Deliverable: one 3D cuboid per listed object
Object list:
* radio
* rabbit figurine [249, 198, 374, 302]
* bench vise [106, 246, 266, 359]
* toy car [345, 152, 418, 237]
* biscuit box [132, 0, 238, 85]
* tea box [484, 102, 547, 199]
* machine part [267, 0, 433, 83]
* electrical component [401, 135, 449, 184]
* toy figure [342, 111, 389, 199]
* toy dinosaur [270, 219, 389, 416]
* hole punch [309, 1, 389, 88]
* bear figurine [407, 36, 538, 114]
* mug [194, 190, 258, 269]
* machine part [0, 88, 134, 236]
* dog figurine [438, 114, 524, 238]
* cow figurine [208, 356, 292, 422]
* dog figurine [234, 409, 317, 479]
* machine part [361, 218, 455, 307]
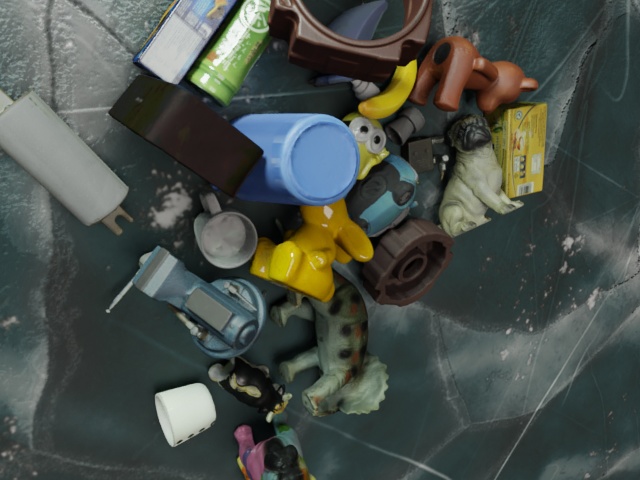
[{"bbox_3d":[-0.171,-0.133,0.670,0.131,0.230,0.073,36,89,-35],"label":"radio"},{"bbox_3d":[-0.002,-0.002,0.790,0.162,0.122,0.173,20,78,-21],"label":"rabbit figurine"},{"bbox_3d":[-0.162,0.100,0.798,0.129,0.224,0.240,-67,155,-13],"label":"bench vise"},{"bbox_3d":[0.100,-0.058,0.904,0.161,0.109,0.102,-46,138,3],"label":"toy car"},{"bbox_3d":[-0.166,-0.299,0.714,0.059,0.063,0.202,35,88,-30],"label":"biscuit box"},{"bbox_3d":[0.368,-0.171,1.020,0.098,0.068,0.169,-12,110,-24],"label":"tea box"},{"bbox_3d":[0.042,-0.318,0.688,0.201,0.087,0.201,10,82,-10],"label":"machine part"},{"bbox_3d":[0.180,-0.141,0.948,0.102,0.045,0.078,-10,111,-24],"label":"electrical component"},{"bbox_3d":[0.031,-0.124,0.860,0.082,0.089,0.180,26,102,-45],"label":"toy figure"},{"bbox_3d":[0.024,0.152,0.928,0.192,0.131,0.404,-13,107,-36],"label":"toy dinosaur"},{"bbox_3d":[0.046,-0.284,0.790,0.116,0.142,0.092,-37,121,-27],"label":"hole punch"},{"bbox_3d":[0.262,-0.259,0.914,0.195,0.120,0.132,17,101,-35],"label":"bear figurine"},{"bbox_3d":[-0.152,-0.020,0.784,0.081,0.107,0.109,-32,113,-16],"label":"mug"},{"bbox_3d":[-0.331,-0.101,0.685,0.079,0.079,0.243,-43,119,-9],"label":"machine part"},{"bbox_3d":[0.259,-0.114,0.986,0.172,0.121,0.190,-28,83,20],"label":"dog figurine"},{"bbox_3d":[-0.102,0.251,0.901,0.167,0.098,0.068,43,78,-30],"label":"cow figurine"},{"bbox_3d":[-0.064,0.399,0.898,0.108,0.219,0.191,-13,111,-19],"label":"dog figurine"},{"bbox_3d":[0.155,0.040,0.952,0.179,0.056,0.179,-24,139,-22],"label":"machine part"}]
